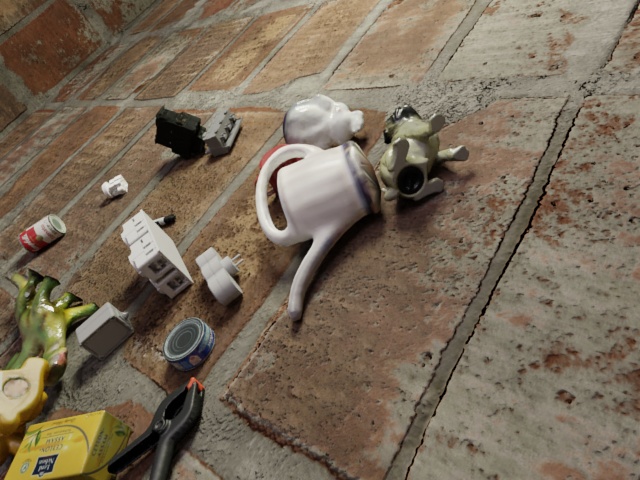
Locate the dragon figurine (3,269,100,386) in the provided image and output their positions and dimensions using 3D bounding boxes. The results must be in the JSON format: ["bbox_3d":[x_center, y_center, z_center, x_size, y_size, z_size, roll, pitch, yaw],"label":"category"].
[{"bbox_3d":[-0.616,0.198,1.082,0.410,0.120,0.247,4,60,40],"label":"dragon figurine"}]

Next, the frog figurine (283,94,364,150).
[{"bbox_3d":[0.007,-0.230,1.072,0.160,0.122,0.137,11,89,32],"label":"frog figurine"}]

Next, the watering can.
[{"bbox_3d":[0.003,-0.045,0.893,0.224,0.102,0.355,-21,56,8],"label":"watering can"}]
